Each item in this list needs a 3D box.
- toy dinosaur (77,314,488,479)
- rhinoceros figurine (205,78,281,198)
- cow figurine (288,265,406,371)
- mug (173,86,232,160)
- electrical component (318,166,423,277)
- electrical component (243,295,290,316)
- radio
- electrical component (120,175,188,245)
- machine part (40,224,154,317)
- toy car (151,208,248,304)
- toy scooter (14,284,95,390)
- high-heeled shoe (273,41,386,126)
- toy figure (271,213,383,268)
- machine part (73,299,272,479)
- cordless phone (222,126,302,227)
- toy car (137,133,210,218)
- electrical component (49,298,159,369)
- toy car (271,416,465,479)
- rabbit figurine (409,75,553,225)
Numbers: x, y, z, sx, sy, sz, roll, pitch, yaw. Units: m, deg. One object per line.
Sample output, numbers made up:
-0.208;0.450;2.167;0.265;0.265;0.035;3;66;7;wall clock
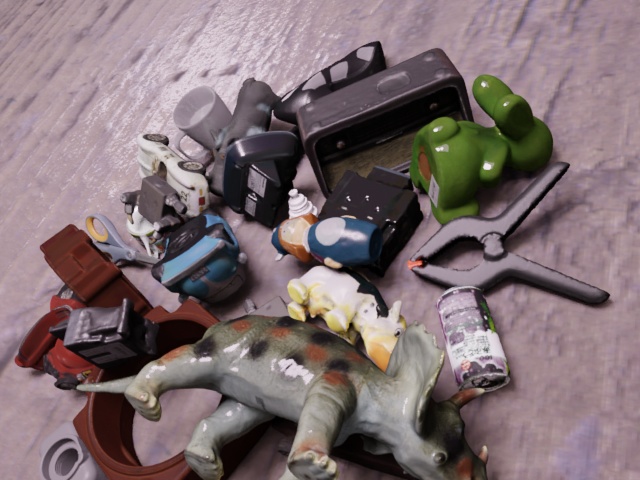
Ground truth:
-0.038;0.133;0.511;0.405;0.131;0.192;15;38;27;toy dinosaur
-0.117;-0.153;0.829;0.073;0.112;0.190;19;85;27;rhinoceros figurine
0.046;0.084;0.623;0.168;0.068;0.098;30;49;34;cow figurine
-0.181;-0.175;0.875;0.081;0.107;0.109;24;79;37;mug
0.065;-0.034;0.706;0.115;0.058;0.134;23;68;31;electrical component
-0.062;0.101;0.683;0.063;0.021;0.094;-35;50;-4;electrical component
0.089;-0.155;0.735;0.230;0.131;0.073;-22;49;5;radio
-0.238;-0.045;0.765;0.102;0.078;0.045;41;40;21;electrical component
-0.288;0.055;0.711;0.056;0.179;0.180;-44;52;-16;machine part
-0.151;0.031;0.715;0.109;0.102;0.162;-34;22;-1;toy car
-0.350;0.144;0.737;0.135;0.075;0.184;-46;49;-13;toy scooter
0.024;-0.242;0.838;0.145;0.086;0.249;-5;31;19;high-heeled shoe
0.000;-0.002;0.648;0.155;0.057;0.064;5;34;32;toy figure
-0.168;0.184;0.626;0.201;0.087;0.201;32;74;36;machine part
-0.058;-0.125;0.773;0.089;0.146;0.184;29;58;6;cordless phone
-0.229;-0.101;0.818;0.056;0.073;0.202;-20;41;-37;toy car
-0.254;0.110;0.611;0.119;0.074;0.048;-13;52;8;electrical component
0.049;0.202;0.546;0.202;0.053;0.089;8;56;22;toy car
0.207;-0.121;0.668;0.170;0.158;0.121;-15;40;-8;rabbit figurine
